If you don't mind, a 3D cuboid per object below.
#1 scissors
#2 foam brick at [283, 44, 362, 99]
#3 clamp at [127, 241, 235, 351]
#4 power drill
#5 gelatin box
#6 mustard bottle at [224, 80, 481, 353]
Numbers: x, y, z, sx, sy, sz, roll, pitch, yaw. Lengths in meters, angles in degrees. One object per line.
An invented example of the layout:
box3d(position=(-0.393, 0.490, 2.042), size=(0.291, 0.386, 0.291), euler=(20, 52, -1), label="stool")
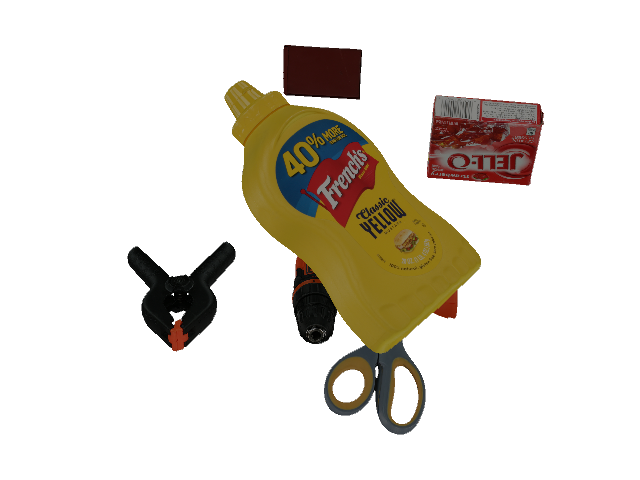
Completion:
box3d(position=(0.046, 0.082, 0.955), size=(0.096, 0.202, 0.016), euler=(-3, -37, -4), label="scissors")
box3d(position=(0.001, -0.174, 1.101), size=(0.078, 0.051, 0.053), euler=(2, 11, -6), label="foam brick")
box3d(position=(-0.142, 0.053, 1.153), size=(0.120, 0.039, 0.171), euler=(-13, 38, -7), label="clamp")
box3d(position=(0.060, 0.058, 1.232), size=(0.187, 0.057, 0.184), euler=(-2, 28, 0), label="power drill")
box3d(position=(0.136, -0.082, 0.889), size=(0.089, 0.030, 0.073), euler=(6, -39, 5), label="gelatin box")
box3d(position=(0.007, -0.027, 0.675), size=(0.096, 0.192, 0.058), euler=(-37, -10, -34), label="mustard bottle")
